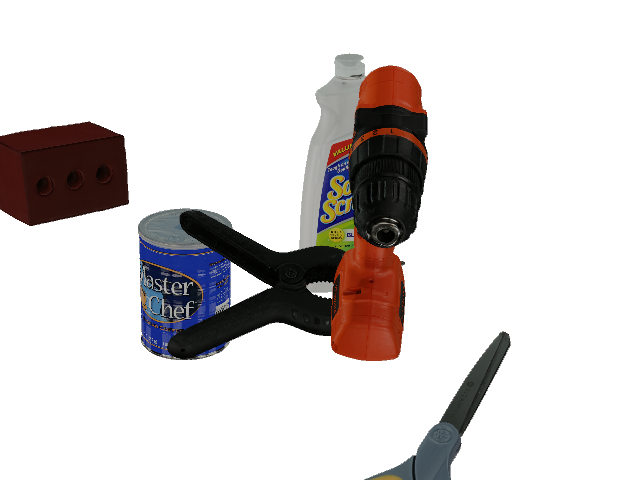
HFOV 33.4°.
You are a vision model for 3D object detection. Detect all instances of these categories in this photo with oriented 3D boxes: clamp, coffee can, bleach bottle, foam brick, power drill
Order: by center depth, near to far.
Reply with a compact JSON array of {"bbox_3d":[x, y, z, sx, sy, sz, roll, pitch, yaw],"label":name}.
[{"bbox_3d":[-0.181,-0.048,0.743,0.078,0.053,0.051,-16,27,-35],"label":"foam brick"},{"bbox_3d":[0.042,-0.006,0.755,0.057,0.188,0.184,8,38,2],"label":"power drill"},{"bbox_3d":[-0.033,0.048,0.931,0.210,0.164,0.036,9,-44,-1],"label":"clamp"},{"bbox_3d":[0.022,-0.071,1.127,0.102,0.251,0.068,-3,25,-4],"label":"bleach bottle"},{"bbox_3d":[-0.150,0.048,1.191,0.103,0.140,0.103,2,23,-1],"label":"coffee can"}]

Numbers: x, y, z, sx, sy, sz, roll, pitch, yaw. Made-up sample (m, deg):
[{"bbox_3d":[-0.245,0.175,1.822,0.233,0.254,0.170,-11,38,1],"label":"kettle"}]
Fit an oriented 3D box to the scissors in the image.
[{"bbox_3d":[0.078,0.126,0.592,0.201,0.016,0.096,-37,44,-29],"label":"scissors"}]
